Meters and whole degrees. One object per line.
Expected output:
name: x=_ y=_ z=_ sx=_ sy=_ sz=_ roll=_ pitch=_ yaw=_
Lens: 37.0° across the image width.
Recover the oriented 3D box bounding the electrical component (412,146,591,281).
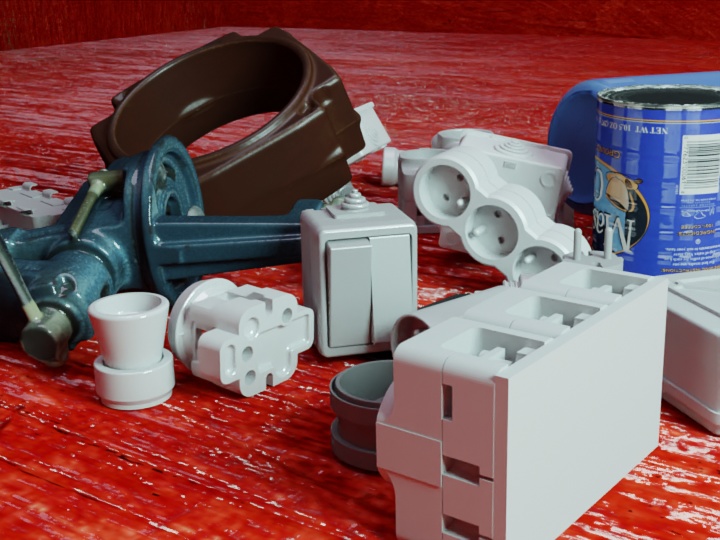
electrical component: x=0.108 y=-0.036 z=0.770 sx=0.138 sy=0.052 sz=0.074 roll=42 pitch=31 yaw=11

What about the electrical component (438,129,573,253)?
electrical component: x=0.112 y=-0.054 z=0.836 sx=0.100 sy=0.099 sz=0.048 roll=13 pitch=23 yaw=9

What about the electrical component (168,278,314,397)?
electrical component: x=-0.074 y=0.037 z=0.626 sx=0.057 sy=0.058 sz=0.078 roll=14 pitch=22 yaw=36

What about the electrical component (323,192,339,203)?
electrical component: x=-0.065 y=-0.070 z=0.969 sx=0.096 sy=0.061 sz=0.061 roll=10 pitch=20 yaw=33

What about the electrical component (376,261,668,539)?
electrical component: x=0.077 y=0.059 z=0.483 sx=0.062 sy=0.089 sz=0.150 roll=11 pitch=21 yaw=36

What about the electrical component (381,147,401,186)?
electrical component: x=0.046 y=-0.106 z=1.120 sx=0.046 sy=0.040 sz=0.040 roll=4 pitch=17 yaw=1

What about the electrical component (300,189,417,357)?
electrical component: x=0.000 y=0.000 z=0.655 sx=0.062 sy=0.096 sz=0.061 roll=-5 pitch=18 yaw=-14

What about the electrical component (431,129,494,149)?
electrical component: x=0.107 y=-0.109 z=1.087 sx=0.054 sy=0.059 sz=0.095 roll=-4 pitch=17 yaw=-10

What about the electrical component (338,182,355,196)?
electrical component: x=-0.026 y=-0.074 z=1.016 sx=0.040 sy=0.040 sz=0.078 roll=-11 pitch=20 yaw=-29

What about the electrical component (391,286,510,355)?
electrical component: x=0.072 y=0.042 z=0.616 sx=0.077 sy=0.044 sz=0.079 roll=-15 pitch=21 yaw=-37

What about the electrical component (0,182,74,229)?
electrical component: x=-0.258 y=-0.028 z=0.845 sx=0.079 sy=0.063 sz=0.121 roll=-15 pitch=21 yaw=-37

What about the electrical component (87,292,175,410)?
electrical component: x=-0.128 y=0.045 z=0.605 sx=0.045 sy=0.055 sz=0.045 roll=-1 pitch=17 yaw=0

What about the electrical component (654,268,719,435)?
electrical component: x=0.214 y=0.039 z=0.593 sx=0.109 sy=0.056 sz=0.109 roll=-6 pitch=17 yaw=-16

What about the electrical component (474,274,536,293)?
electrical component: x=0.106 y=0.019 z=0.705 sx=0.061 sy=0.035 sz=0.035 roll=-1 pitch=17 yaw=4

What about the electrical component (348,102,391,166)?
electrical component: x=-0.024 y=-0.128 z=1.123 sx=0.100 sy=0.048 sz=0.100 roll=-28 pitch=5 yaw=27

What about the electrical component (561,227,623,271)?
electrical component: x=0.141 y=0.011 z=0.657 sx=0.066 sy=0.076 sz=0.047 roll=-2 pitch=17 yaw=-1

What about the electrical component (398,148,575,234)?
electrical component: x=0.111 y=-0.076 z=0.973 sx=0.150 sy=0.061 sz=0.089 roll=-2 pitch=17 yaw=-2
